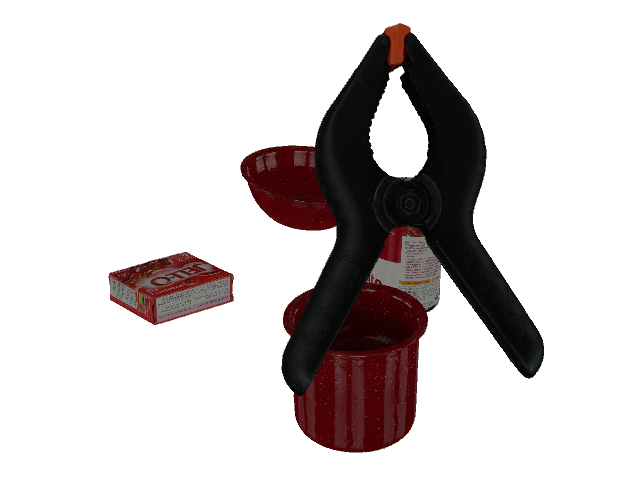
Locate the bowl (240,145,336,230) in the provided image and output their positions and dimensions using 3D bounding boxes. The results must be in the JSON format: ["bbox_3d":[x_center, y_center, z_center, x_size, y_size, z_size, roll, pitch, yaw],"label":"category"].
[{"bbox_3d":[-0.016,-0.056,1.245,0.162,0.055,0.162,6,27,-3],"label":"bowl"}]

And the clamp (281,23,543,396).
[{"bbox_3d":[0.029,-0.009,0.489,0.120,0.171,0.039,-12,-2,-11],"label":"clamp"}]

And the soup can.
[{"bbox_3d":[0.074,0.005,0.921,0.068,0.102,0.068,2,26,-1],"label":"soup can"}]

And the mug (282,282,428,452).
[{"bbox_3d":[0.029,0.079,0.710,0.093,0.081,0.117,14,31,28],"label":"mug"}]

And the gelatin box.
[{"bbox_3d":[-0.134,0.041,0.962,0.089,0.030,0.073,-17,27,-39],"label":"gelatin box"}]
